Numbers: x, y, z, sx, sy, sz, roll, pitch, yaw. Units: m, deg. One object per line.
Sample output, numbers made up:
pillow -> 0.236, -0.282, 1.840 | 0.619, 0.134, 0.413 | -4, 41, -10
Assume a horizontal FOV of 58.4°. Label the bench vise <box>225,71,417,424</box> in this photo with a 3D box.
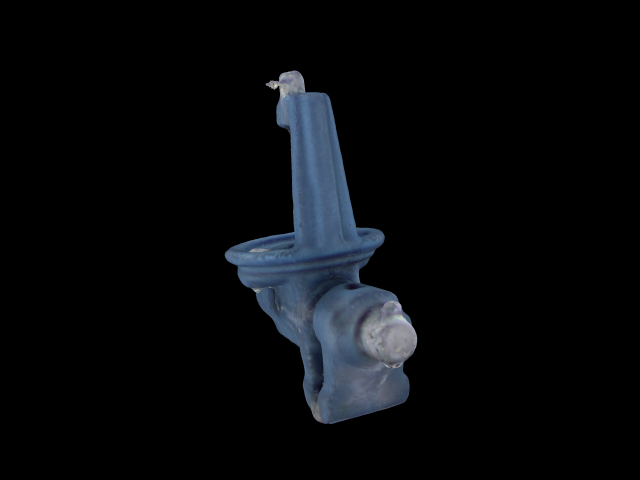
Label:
bench vise -> 0.013, -0.002, 0.407 | 0.122, 0.220, 0.206 | -19, 29, -38
